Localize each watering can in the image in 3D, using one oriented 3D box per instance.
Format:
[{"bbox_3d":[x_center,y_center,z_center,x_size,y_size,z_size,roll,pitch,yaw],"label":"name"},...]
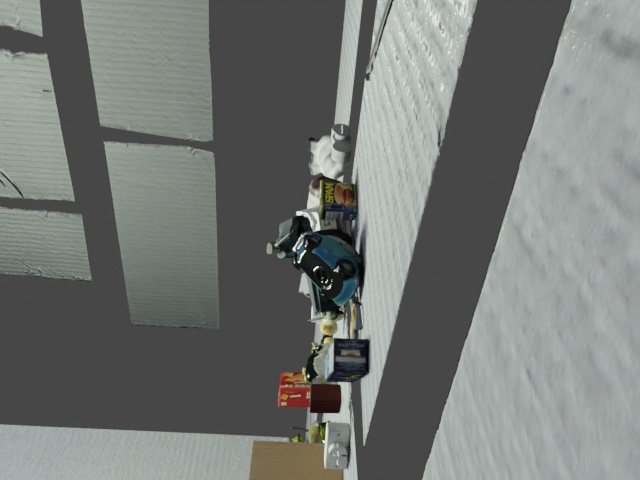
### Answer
[{"bbox_3d":[0.004,-0.072,1.437,0.353,0.104,0.221,-133,42,-60],"label":"watering can"}]

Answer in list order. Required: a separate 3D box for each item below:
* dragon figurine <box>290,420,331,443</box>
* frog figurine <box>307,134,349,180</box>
[{"bbox_3d":[0.002,0.625,1.366,0.402,0.122,0.247,94,161,-64],"label":"dragon figurine"},{"bbox_3d":[0.044,-0.237,1.503,0.160,0.122,0.136,21,101,50],"label":"frog figurine"}]
